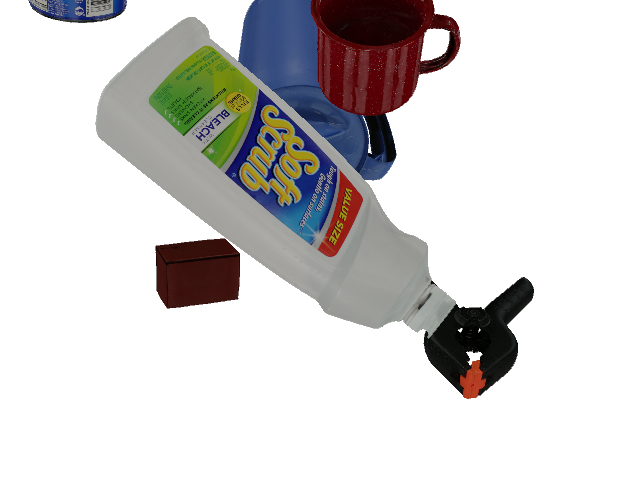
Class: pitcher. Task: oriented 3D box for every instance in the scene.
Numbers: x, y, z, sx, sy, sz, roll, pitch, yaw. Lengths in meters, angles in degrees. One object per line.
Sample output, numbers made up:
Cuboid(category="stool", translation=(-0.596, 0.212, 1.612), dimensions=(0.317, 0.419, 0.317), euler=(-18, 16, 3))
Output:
Cuboid(category="pitcher", translation=(-0.016, -0.156, 1.082), dimensions=(0.145, 0.149, 0.243), euler=(-16, 38, 11))

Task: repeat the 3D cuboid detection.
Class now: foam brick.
Cuboid(category="foam brick", translation=(-0.127, 0.033, 1.098), dimensions=(0.078, 0.051, 0.053), euler=(-6, 21, -19))

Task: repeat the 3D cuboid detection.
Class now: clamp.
Cuboid(category="clamp", translation=(0.139, 0.074, 0.928), dimensions=(0.120, 0.039, 0.171), euler=(-4, 33, -2))

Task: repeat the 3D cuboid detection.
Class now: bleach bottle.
Cuboid(category="bleach bottle", translation=(-0.018, -0.031, 0.679), dimensions=(0.251, 0.102, 0.068), euler=(38, -32, 8))

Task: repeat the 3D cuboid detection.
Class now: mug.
Cuboid(category="mug", translation=(0.050, -0.153, 0.833), dimensions=(0.117, 0.093, 0.081), euler=(-3, -35, -3))

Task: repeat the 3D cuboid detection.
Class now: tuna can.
Cuboid(category="tuna can", translation=(-0.210, -0.220, 0.926), dimensions=(0.086, 0.034, 0.086), euler=(5, 34, -4))
